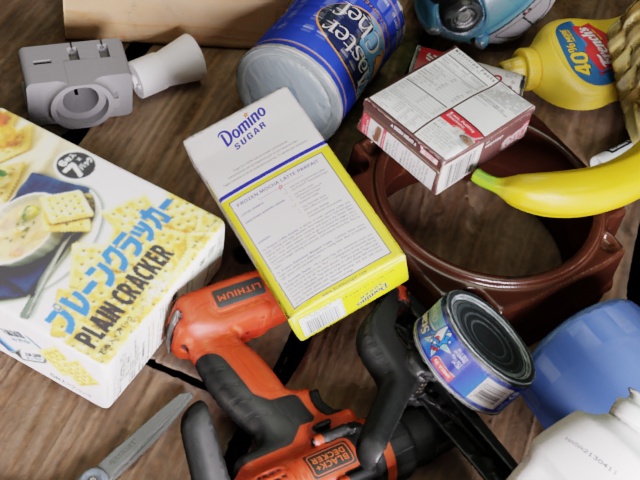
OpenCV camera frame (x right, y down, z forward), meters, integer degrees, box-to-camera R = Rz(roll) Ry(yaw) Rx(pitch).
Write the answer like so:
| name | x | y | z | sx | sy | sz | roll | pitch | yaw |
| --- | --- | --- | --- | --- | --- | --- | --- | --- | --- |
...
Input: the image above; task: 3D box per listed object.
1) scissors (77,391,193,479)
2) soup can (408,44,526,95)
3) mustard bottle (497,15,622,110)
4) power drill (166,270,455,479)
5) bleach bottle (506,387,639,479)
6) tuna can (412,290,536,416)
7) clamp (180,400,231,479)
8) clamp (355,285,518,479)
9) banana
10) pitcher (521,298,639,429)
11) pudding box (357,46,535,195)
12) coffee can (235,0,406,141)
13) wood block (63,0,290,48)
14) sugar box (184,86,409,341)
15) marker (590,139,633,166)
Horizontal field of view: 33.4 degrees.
| name | x | y | z | sx | sy | sz | roll | pitch | yaw |
| --- | --- | --- | --- | --- | --- | --- | --- | --- | --- |
| scissors | -0.173 | 0.162 | 0.716 | 0.096 | 0.016 | 0.201 | 23 | 51 | 9 |
| soup can | 0.128 | -0.131 | 0.968 | 0.102 | 0.068 | 0.068 | 17 | 50 | 5 |
| mustard bottle | 0.260 | -0.172 | 1.030 | 0.191 | 0.058 | 0.096 | -9 | 64 | -15 |
| power drill | -0.012 | 0.104 | 0.761 | 0.184 | 0.057 | 0.188 | -17 | 54 | -31 |
| bleach bottle | 0.127 | 0.201 | 0.620 | 0.103 | 0.068 | 0.251 | 35 | 88 | 24 |
| tuna can | 0.107 | 0.076 | 0.732 | 0.086 | 0.034 | 0.086 | 33 | 27 | -20 |
| clamp | -0.043 | 0.209 | 0.640 | 0.164 | 0.036 | 0.210 | 30 | 70 | -11 |
| clamp | 0.075 | 0.102 | 0.733 | 0.120 | 0.039 | 0.171 | 26 | 36 | -21 |
| banana | 0.218 | -0.053 | 0.830 | 0.197 | 0.037 | 0.070 | -13 | 57 | -23 |
| pitcher | 0.236 | 0.158 | 0.711 | 0.145 | 0.149 | 0.243 | -35 | 57 | -1 |
| pudding box | 0.100 | -0.098 | 0.847 | 0.113 | 0.039 | 0.090 | -32 | 62 | -32 |
| coffee can | 0.003 | -0.167 | 0.955 | 0.103 | 0.103 | 0.140 | 26 | 52 | 12 |
| wood block | -0.134 | -0.246 | 1.007 | 0.206 | 0.090 | 0.091 | 2 | 52 | -8 |
| sugar box | -0.020 | -0.023 | 0.782 | 0.093 | 0.048 | 0.176 | -29 | 60 | -7 |
| marker | 0.300 | -0.091 | 0.996 | 0.121 | 0.020 | 0.020 | -26 | 59 | -26 |
